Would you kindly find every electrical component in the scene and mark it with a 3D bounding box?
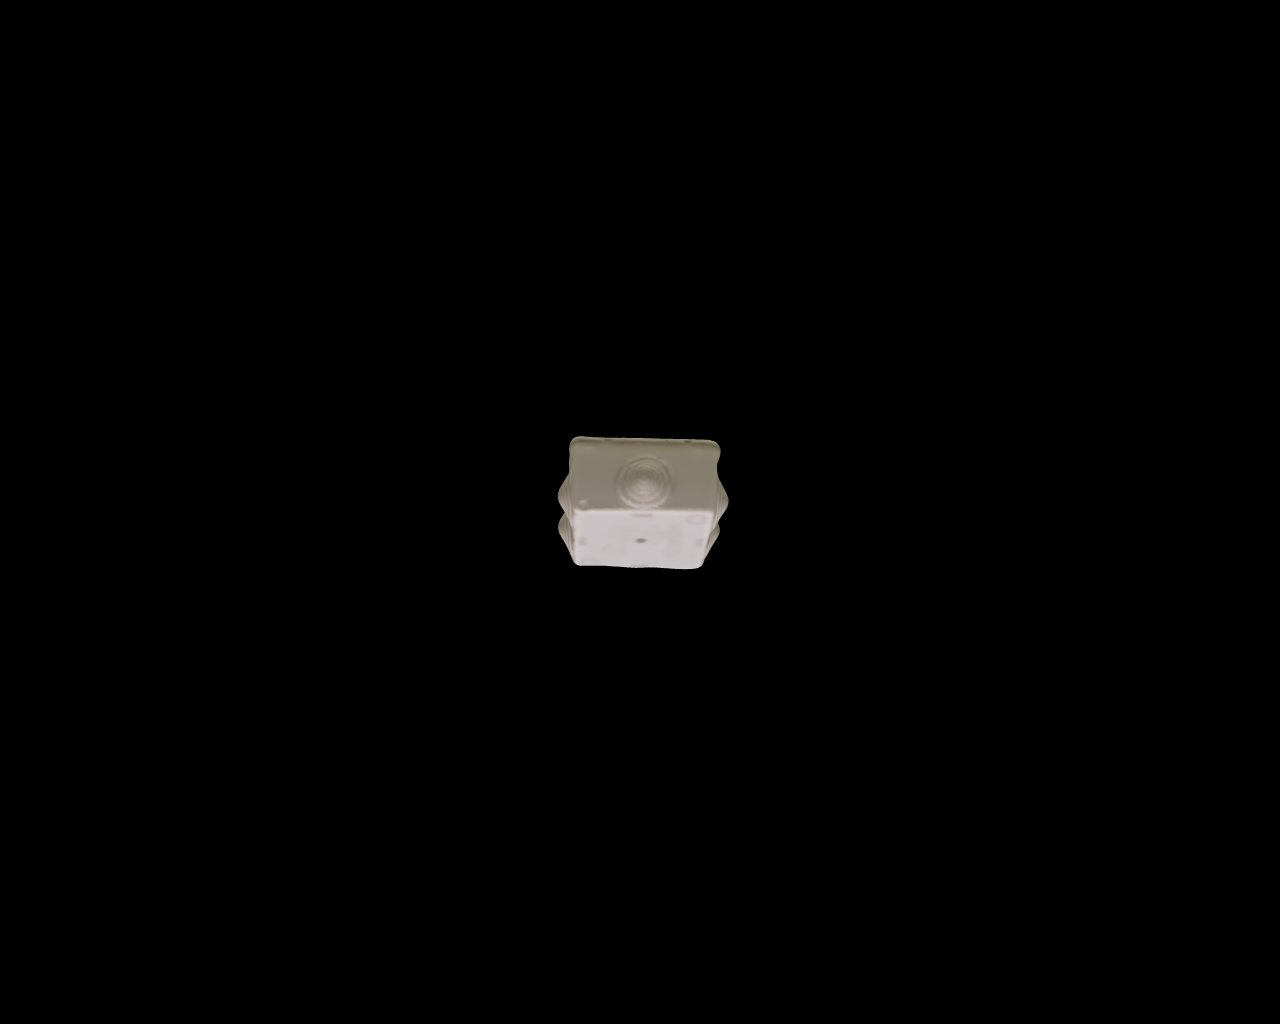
[{"bbox_3d":[0.001,-0.003,0.650,0.100,0.048,0.099,2,-27,-3],"label":"electrical component"}]
